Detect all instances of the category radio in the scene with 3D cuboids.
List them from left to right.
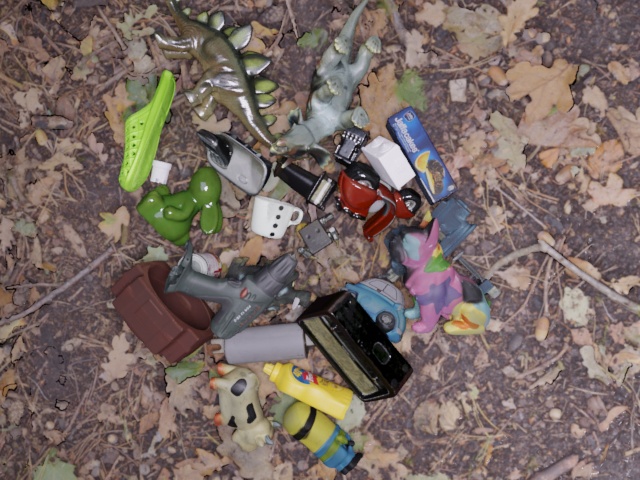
[{"bbox_3d":[0.070,0.212,1.069,0.229,0.131,0.073,50,55,-6],"label":"radio"}]

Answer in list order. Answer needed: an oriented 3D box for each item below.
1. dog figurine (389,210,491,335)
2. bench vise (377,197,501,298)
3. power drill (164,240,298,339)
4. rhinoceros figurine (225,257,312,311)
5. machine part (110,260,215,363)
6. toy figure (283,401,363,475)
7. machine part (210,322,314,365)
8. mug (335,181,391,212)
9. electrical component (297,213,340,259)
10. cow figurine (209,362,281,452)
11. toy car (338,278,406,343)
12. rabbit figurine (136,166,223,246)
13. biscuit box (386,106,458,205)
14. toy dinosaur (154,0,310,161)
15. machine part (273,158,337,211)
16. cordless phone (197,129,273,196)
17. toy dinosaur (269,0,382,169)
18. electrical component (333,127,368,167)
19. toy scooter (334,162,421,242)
[{"bbox_3d":[0.221,0.058,0.981,0.192,0.108,0.219,0,106,3],"label":"dog figurine"},{"bbox_3d":[0.251,0.043,1.084,0.241,0.129,0.223,45,96,9],"label":"bench vise"},{"bbox_3d":[-0.183,0.078,1.055,0.207,0.086,0.232,26,111,-27],"label":"power drill"},{"bbox_3d":[-0.110,0.094,1.139,0.190,0.073,0.112,12,89,6],"label":"rhinoceros figurine"},{"bbox_3d":[-0.313,0.143,1.094,0.087,0.201,0.201,-42,86,7],"label":"machine part"},{"bbox_3d":[0.004,0.406,1.113,0.180,0.089,0.082,44,87,7],"label":"toy figure"},{"bbox_3d":[-0.111,0.219,1.135,0.243,0.079,0.079,-5,88,4],"label":"machine part"},{"bbox_3d":[0.095,-0.105,1.112,0.107,0.109,0.081,14,53,-6],"label":"mug"},{"bbox_3d":[-0.004,-0.003,1.144,0.102,0.045,0.078,-27,88,4],"label":"electrical component"},{"bbox_3d":[-0.154,0.355,1.121,0.127,0.085,0.194,2,111,13],"label":"cow figurine"},{"bbox_3d":[0.119,0.134,1.110,0.162,0.109,0.103,35,69,16],"label":"toy car"},{"bbox_3d":[-0.273,-0.075,1.135,0.170,0.121,0.159,-38,92,6],"label":"rabbit figurine"},{"bbox_3d":[0.210,-0.174,1.119,0.059,0.063,0.202,-29,86,4],"label":"biscuit box"},{"bbox_3d":[-0.197,-0.345,1.144,0.198,0.105,0.471,-30,96,0],"label":"toy dinosaur"},{"bbox_3d":[-0.034,-0.127,1.155,0.139,0.039,0.084,29,100,3],"label":"machine part"},{"bbox_3d":[-0.174,-0.169,1.096,0.147,0.184,0.088,38,88,6],"label":"cordless phone"},{"bbox_3d":[0.022,-0.306,1.101,0.131,0.192,0.405,33,60,-24],"label":"toy dinosaur"},{"bbox_3d":[0.073,-0.213,1.129,0.048,0.075,0.119,29,89,6],"label":"electrical component"},{"bbox_3d":[0.098,-0.065,1.053,0.184,0.075,0.135,24,117,-23],"label":"toy scooter"}]
